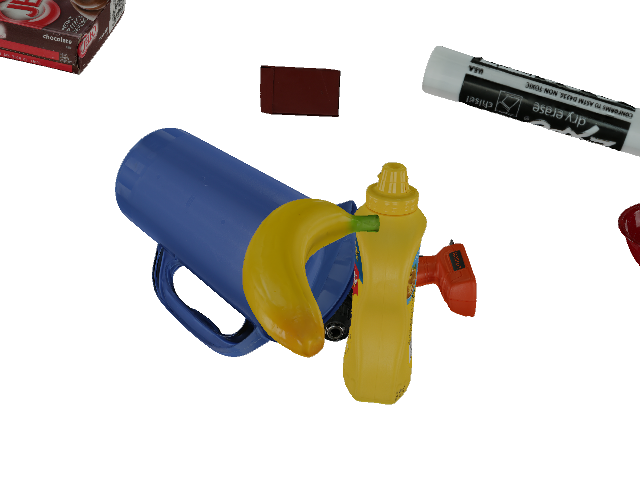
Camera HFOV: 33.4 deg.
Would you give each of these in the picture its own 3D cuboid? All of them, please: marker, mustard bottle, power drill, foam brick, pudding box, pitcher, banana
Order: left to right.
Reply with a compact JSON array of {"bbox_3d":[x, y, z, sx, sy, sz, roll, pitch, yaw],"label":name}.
[{"bbox_3d":[-0.207,-0.176,0.816,0.090,0.039,0.113,14,37,3],"label":"pudding box"},{"bbox_3d":[-0.094,-0.007,1.031,0.243,0.145,0.148,33,34,33],"label":"pitcher"},{"bbox_3d":[-0.013,0.012,0.648,0.070,0.037,0.197,4,24,12],"label":"banana"},{"bbox_3d":[-0.023,-0.162,1.163,0.078,0.051,0.053,0,11,-18],"label":"foam brick"},{"bbox_3d":[0.052,0.029,0.858,0.058,0.192,0.096,6,26,5],"label":"mustard bottle"},{"bbox_3d":[0.081,0.055,1.228,0.187,0.057,0.184,-1,28,-1],"label":"power drill"},{"bbox_3d":[0.098,-0.048,0.404,0.121,0.020,0.020,19,4,12],"label":"marker"}]

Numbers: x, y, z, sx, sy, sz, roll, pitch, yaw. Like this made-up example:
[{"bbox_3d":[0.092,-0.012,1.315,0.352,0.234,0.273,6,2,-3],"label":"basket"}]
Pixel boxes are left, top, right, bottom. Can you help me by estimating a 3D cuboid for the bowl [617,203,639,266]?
[{"bbox_3d":[0.401,0.011,1.150,0.162,0.055,0.162,-1,26,0],"label":"bowl"}]
